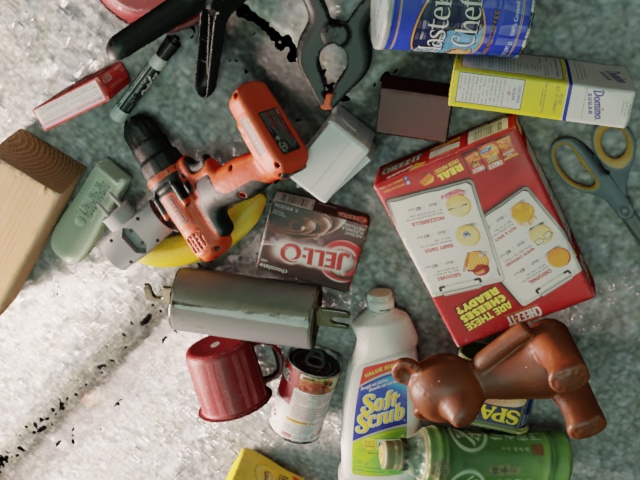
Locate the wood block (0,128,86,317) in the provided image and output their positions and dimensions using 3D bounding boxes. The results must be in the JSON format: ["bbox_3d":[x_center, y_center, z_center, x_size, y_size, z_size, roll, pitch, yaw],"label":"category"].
[{"bbox_3d":[-0.365,-0.013,1.238,0.091,0.090,0.206,32,115,-6],"label":"wood block"}]

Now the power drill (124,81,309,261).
[{"bbox_3d":[-0.115,-0.090,1.145,0.188,0.057,0.184,-34,89,38],"label":"power drill"}]

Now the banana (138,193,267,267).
[{"bbox_3d":[-0.149,-0.006,1.231,0.198,0.037,0.069,-10,112,14],"label":"banana"}]

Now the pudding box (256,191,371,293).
[{"bbox_3d":[-0.008,0.001,1.209,0.113,0.039,0.090,16,116,2],"label":"pudding box"}]

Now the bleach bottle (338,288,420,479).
[{"bbox_3d":[0.067,0.176,1.263,0.102,0.068,0.251,-1,112,7],"label":"bleach bottle"}]

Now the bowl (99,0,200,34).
[{"bbox_3d":[-0.178,-0.287,1.101,0.162,0.055,0.162,4,115,8],"label":"bowl"}]

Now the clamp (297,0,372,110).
[{"bbox_3d":[0.028,-0.221,1.104,0.120,0.039,0.171,3,114,12],"label":"clamp"}]

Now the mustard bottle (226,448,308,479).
[{"bbox_3d":[-0.028,0.336,1.332,0.191,0.096,0.058,27,115,-3],"label":"mustard bottle"}]

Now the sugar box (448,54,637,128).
[{"bbox_3d":[0.220,-0.154,1.069,0.176,0.093,0.048,11,116,5],"label":"sugar box"}]

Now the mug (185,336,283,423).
[{"bbox_3d":[-0.101,0.156,1.274,0.117,0.093,0.081,-18,106,-10],"label":"mug"}]

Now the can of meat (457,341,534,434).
[{"bbox_3d":[0.201,0.169,1.239,0.102,0.057,0.084,12,113,4],"label":"can of meat"}]

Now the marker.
[{"bbox_3d":[-0.191,-0.178,1.171,0.020,0.020,0.121,39,114,-8],"label":"marker"}]

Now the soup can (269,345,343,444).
[{"bbox_3d":[-0.018,0.184,1.277,0.068,0.068,0.102,17,116,2],"label":"soup can"}]

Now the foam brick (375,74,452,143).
[{"bbox_3d":[0.100,-0.138,1.120,0.078,0.053,0.051,9,115,6],"label":"foam brick"}]

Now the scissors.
[{"bbox_3d":[0.334,-0.051,1.138,0.201,0.016,0.096,39,115,-9],"label":"scissors"}]

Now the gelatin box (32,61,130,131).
[{"bbox_3d":[-0.258,-0.158,1.162,0.089,0.073,0.030,-23,107,19],"label":"gelatin box"}]

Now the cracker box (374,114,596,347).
[{"bbox_3d":[0.179,-0.011,1.154,0.164,0.072,0.213,-23,109,20],"label":"cracker box"}]

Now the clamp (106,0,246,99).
[{"bbox_3d":[-0.109,-0.242,1.090,0.036,0.164,0.210,41,96,27],"label":"clamp"}]

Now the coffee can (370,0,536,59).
[{"bbox_3d":[0.126,-0.231,1.029,0.140,0.103,0.103,3,115,-6],"label":"coffee can"}]
